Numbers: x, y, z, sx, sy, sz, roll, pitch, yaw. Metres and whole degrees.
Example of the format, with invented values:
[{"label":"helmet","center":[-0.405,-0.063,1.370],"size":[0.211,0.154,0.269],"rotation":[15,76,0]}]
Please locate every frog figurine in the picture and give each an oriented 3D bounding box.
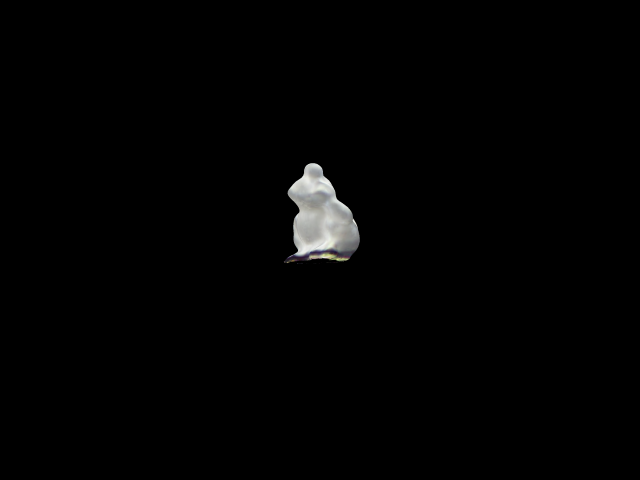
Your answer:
[{"label":"frog figurine","center":[0.003,-0.043,0.850],"size":[0.123,0.161,0.136],"rotation":[4,-10,-20]}]
